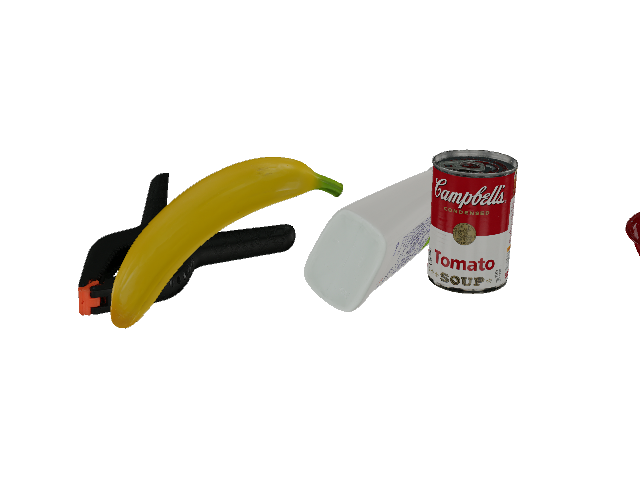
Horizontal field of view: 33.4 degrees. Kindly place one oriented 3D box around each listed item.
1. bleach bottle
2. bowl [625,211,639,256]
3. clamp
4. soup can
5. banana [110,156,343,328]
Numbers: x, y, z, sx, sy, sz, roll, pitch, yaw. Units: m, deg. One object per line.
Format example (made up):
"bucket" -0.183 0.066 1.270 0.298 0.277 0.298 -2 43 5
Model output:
"bleach bottle" 0.086 -0.017 1.073 0.068 0.103 0.250 38 33 16
"bowl" 0.407 0.013 1.135 0.162 0.055 0.162 -3 23 1
"clamp" -0.148 0.004 0.964 0.165 0.036 0.209 27 39 31
"soup can" 0.122 -0.016 0.865 0.068 0.102 0.068 1 21 0
"banana" -0.081 -0.007 0.763 0.198 0.069 0.037 -31 25 7
